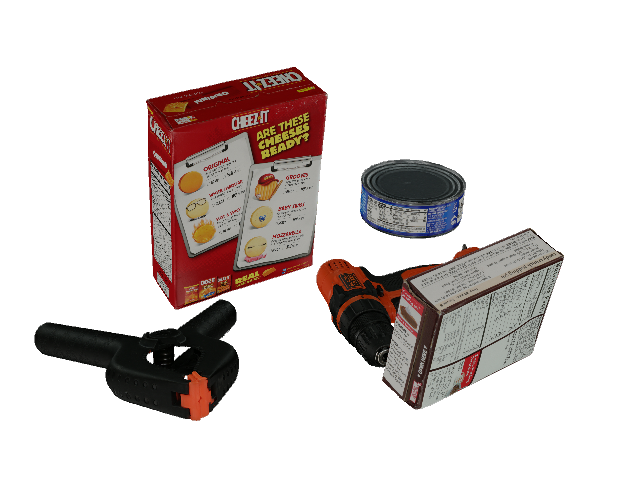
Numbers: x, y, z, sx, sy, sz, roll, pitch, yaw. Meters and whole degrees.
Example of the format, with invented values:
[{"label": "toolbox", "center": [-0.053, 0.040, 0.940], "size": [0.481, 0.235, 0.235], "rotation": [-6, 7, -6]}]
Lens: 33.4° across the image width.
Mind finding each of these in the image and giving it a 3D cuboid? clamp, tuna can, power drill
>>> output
[{"label": "clamp", "center": [-0.109, 0.084, 0.796], "size": [0.164, 0.036, 0.210], "rotation": [-10, 14, -27]}, {"label": "tuna can", "center": [0.075, -0.034, 0.877], "size": [0.086, 0.034, 0.086], "rotation": [2, 27, -1]}, {"label": "power drill", "center": [0.103, 0.065, 1.117], "size": [0.187, 0.057, 0.184], "rotation": [-6, 28, -15]}]

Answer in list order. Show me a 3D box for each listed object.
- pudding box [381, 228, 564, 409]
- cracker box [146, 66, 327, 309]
[{"label": "pudding box", "center": [0.098, 0.050, 0.690], "size": [0.113, 0.090, 0.039], "rotation": [-22, 46, -32]}, {"label": "cracker box", "center": [-0.085, -0.052, 1.060], "size": [0.164, 0.214, 0.072], "rotation": [-17, 42, -26]}]
